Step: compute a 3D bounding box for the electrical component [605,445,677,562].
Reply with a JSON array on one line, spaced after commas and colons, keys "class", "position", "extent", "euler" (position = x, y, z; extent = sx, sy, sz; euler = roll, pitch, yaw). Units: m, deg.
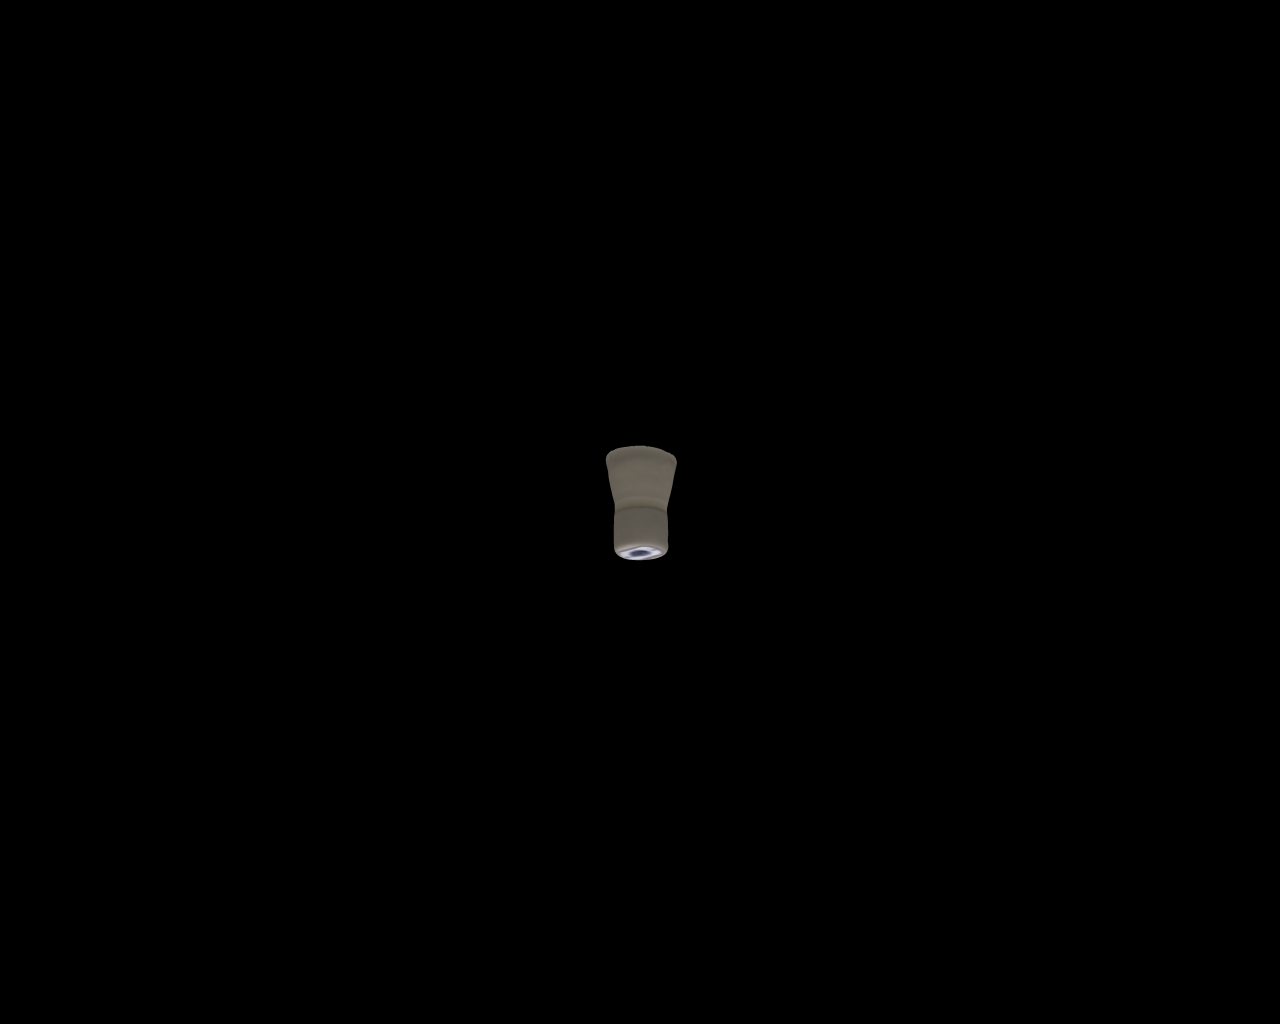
[{"class": "electrical component", "position": [0.001, -0.003, 0.650], "extent": [0.044, 0.065, 0.044], "euler": [0, -21, 0]}]
